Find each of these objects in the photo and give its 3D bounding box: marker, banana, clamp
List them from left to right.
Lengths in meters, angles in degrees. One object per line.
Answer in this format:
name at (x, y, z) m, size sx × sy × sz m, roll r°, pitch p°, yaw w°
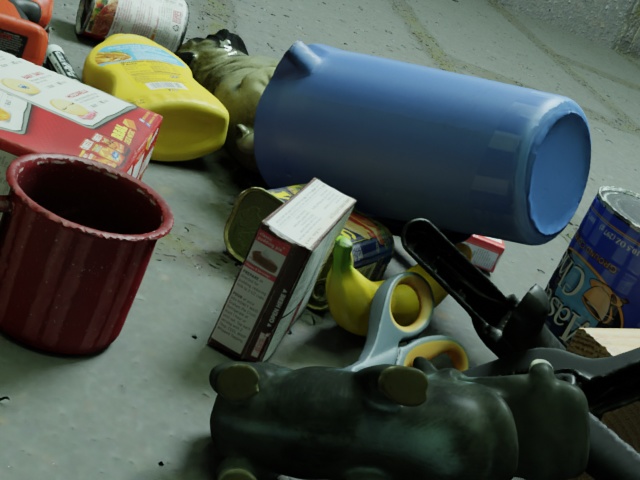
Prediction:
marker at (-0.221, -0.141, 0.937) m, size 0.020 × 0.020 × 0.121 m, roll 9°, pitch 26°, yaw -33°
banana at (0.054, 0.035, 0.749) m, size 0.037 × 0.070 × 0.197 m, roll 39°, pitch 18°, yaw 24°
clamp at (0.129, 0.057, 0.700) m, size 0.171 × 0.039 × 0.120 m, roll 45°, pitch -2°, yaw -35°
clamp at (0.138, 0.099, 0.589) m, size 0.210 × 0.036 × 0.164 m, roll -10°, pitch 25°, yaw 36°

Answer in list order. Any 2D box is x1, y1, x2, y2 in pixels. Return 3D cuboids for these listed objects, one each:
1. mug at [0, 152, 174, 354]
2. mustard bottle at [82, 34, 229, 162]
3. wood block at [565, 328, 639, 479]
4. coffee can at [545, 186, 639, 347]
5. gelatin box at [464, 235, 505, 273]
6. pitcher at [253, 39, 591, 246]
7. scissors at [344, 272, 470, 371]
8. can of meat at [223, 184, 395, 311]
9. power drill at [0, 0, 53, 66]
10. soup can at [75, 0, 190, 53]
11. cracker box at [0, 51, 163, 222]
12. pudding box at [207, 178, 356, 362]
mug at (-0.147, 0.007, 0.584) m, size 0.117 × 0.082 × 0.093 m, roll 9°, pitch 26°, yaw -33°
mustard bottle at (-0.156, -0.135, 0.936) m, size 0.096 × 0.058 × 0.192 m, roll -5°, pitch 33°, yaw -26°
wood block at (0.244, 0.120, 0.715) m, size 0.205 × 0.091 × 0.090 m, roll 5°, pitch 28°, yaw -40°
coffee can at (0.221, 0.045, 0.796) m, size 0.102 × 0.140 × 0.103 m, roll 20°, pitch 22°, yaw -9°
gelatin box at (0.126, -0.010, 0.978) m, size 0.073 × 0.030 × 0.089 m, roll 20°, pitch 22°, yaw -6°
pitcher at (0.080, -0.065, 0.826) m, size 0.243 × 0.145 × 0.149 m, roll 17°, pitch 7°, yaw 38°
scissors at (0.022, 0.066, 0.651) m, size 0.201 × 0.016 × 0.096 m, roll 2°, pitch 71°, yaw -45°
can of meat at (-0.005, 0.001, 0.783) m, size 0.102 × 0.057 × 0.083 m, roll 32°, pitch 21°, yaw 20°
power drill at (-0.319, -0.208, 0.939) m, size 0.184 × 0.057 × 0.188 m, roll 12°, pitch 25°, yaw -27°
soup can at (-0.195, -0.232, 1.109) m, size 0.102 × 0.069 × 0.068 m, roll 14°, pitch 24°, yaw -25°
cracker box at (-0.226, -0.072, 0.704) m, size 0.213 × 0.072 × 0.164 m, roll 21°, pitch 20°, yaw -6°
pudding box at (-0.022, 0.018, 0.678) m, size 0.039 × 0.090 × 0.113 m, roll 26°, pitch 22°, yaw 5°
